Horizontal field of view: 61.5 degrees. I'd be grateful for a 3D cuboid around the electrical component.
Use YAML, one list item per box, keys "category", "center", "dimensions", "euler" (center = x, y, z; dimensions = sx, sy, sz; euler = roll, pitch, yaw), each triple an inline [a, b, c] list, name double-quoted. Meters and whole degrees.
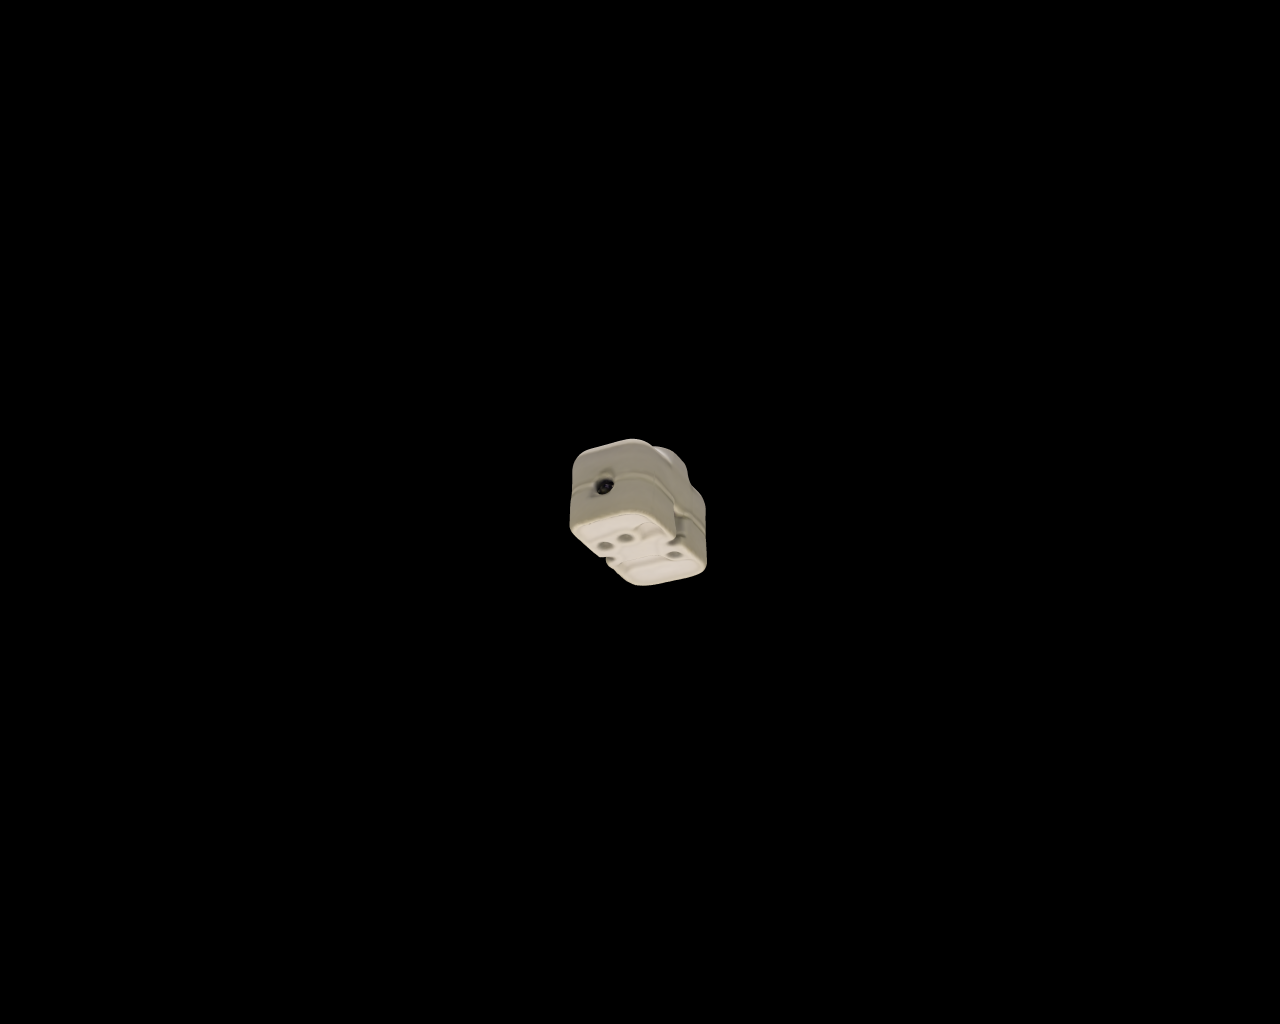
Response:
- category: "electrical component"
  center: [0.001, -0.003, 0.650]
  dimensions: [0.053, 0.059, 0.095]
  euler: [-14, -32, 24]
